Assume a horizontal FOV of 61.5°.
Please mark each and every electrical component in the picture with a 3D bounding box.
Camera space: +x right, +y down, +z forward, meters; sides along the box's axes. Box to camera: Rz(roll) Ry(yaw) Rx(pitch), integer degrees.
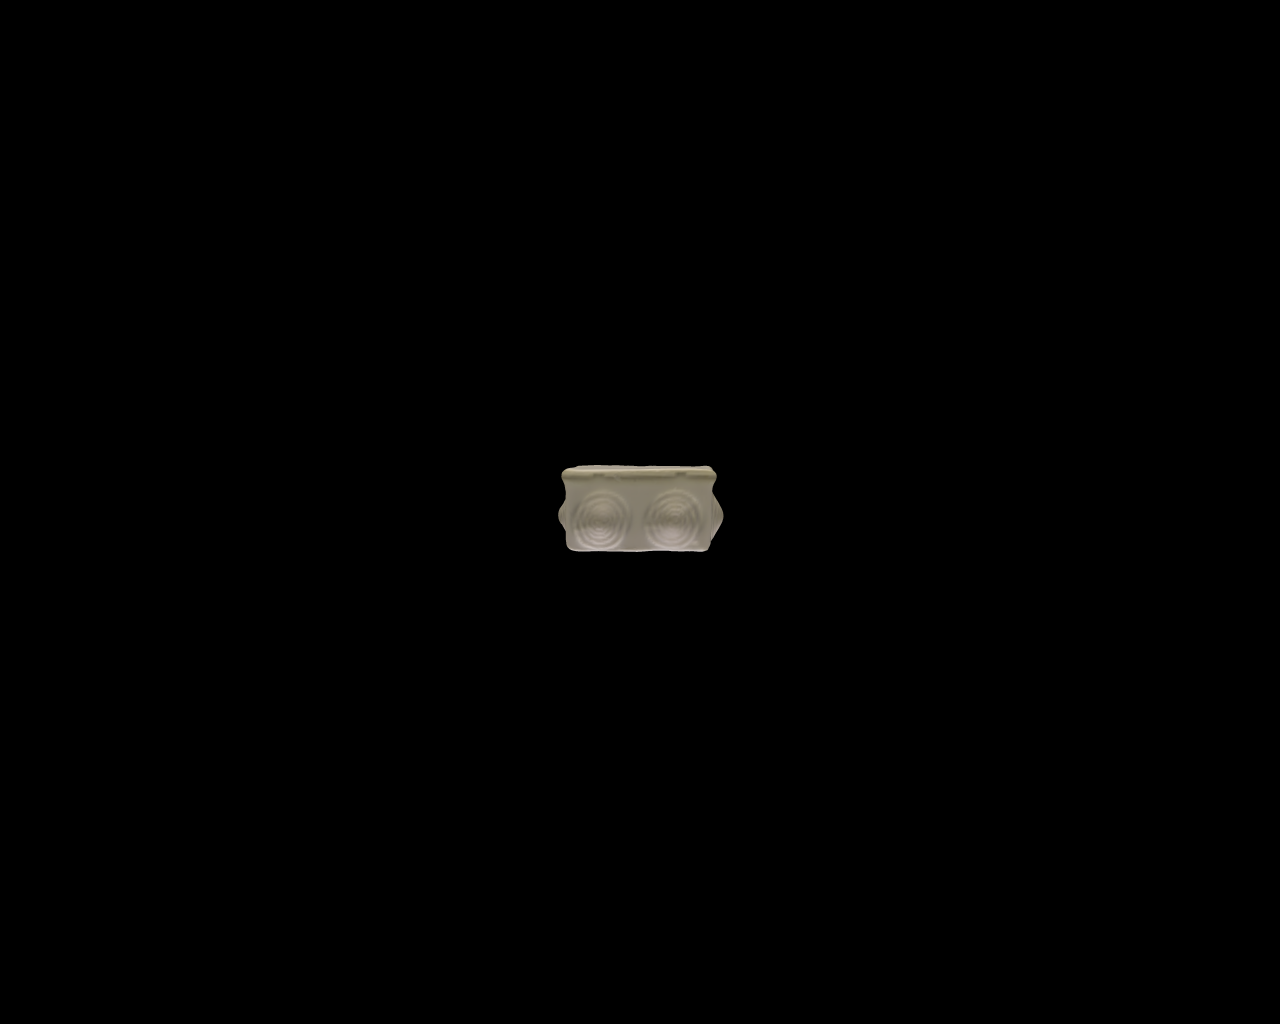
[{"bbox_3d":[0.001,-0.003,0.650,0.100,0.048,0.100,0,4,2],"label":"electrical component"}]
